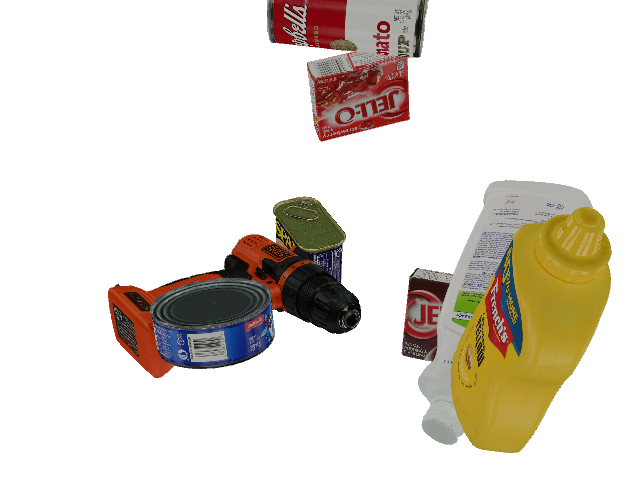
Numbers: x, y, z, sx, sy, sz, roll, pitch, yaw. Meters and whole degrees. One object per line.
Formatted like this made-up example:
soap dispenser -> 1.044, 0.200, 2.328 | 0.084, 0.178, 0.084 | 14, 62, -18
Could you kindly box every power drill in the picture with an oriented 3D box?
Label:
power drill -> -0.079, 0.060, 0.948 | 0.187, 0.057, 0.185 | -17, 25, -28

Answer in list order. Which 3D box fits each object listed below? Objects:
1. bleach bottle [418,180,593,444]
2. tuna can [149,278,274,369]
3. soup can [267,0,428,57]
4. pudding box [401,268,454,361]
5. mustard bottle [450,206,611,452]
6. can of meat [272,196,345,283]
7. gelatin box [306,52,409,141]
bleach bottle -> 0.138, 0.056, 0.863 | 0.103, 0.068, 0.250 | 6, 46, 35
tuna can -> -0.075, 0.058, 0.753 | 0.086, 0.034, 0.086 | -6, 20, 2
soup can -> 0.020, -0.161, 0.716 | 0.102, 0.068, 0.068 | 8, 1, 6
pudding box -> 0.145, 0.083, 1.112 | 0.113, 0.090, 0.039 | 9, 21, 14
mustard bottle -> 0.130, 0.046, 0.650 | 0.058, 0.096, 0.192 | 9, -38, -5
can of meat -> -0.014, 0.013, 1.215 | 0.057, 0.084, 0.102 | -15, 39, -21
gelatin box -> 0.036, -0.134, 0.970 | 0.089, 0.073, 0.030 | -14, 46, -6
